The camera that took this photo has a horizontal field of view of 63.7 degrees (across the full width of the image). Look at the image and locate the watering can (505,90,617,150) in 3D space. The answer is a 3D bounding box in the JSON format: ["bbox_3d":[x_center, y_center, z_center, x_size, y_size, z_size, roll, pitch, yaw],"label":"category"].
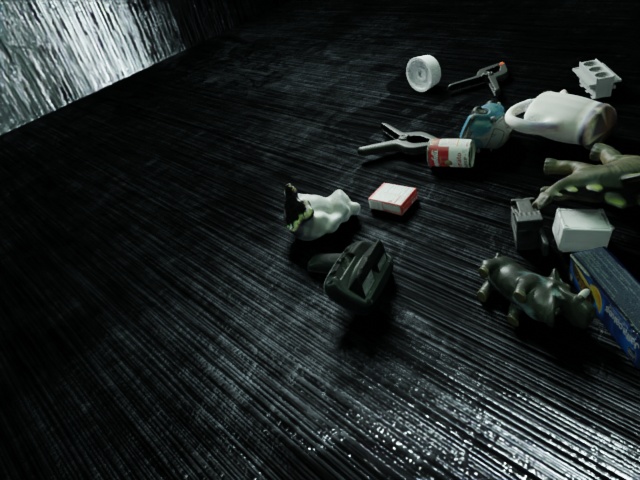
[{"bbox_3d":[0.595,-0.304,1.233,0.352,0.102,0.227,-27,40,-36],"label":"watering can"}]

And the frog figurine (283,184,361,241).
[{"bbox_3d":[0.003,-0.058,1.147,0.159,0.122,0.138,5,11,-37],"label":"frog figurine"}]
